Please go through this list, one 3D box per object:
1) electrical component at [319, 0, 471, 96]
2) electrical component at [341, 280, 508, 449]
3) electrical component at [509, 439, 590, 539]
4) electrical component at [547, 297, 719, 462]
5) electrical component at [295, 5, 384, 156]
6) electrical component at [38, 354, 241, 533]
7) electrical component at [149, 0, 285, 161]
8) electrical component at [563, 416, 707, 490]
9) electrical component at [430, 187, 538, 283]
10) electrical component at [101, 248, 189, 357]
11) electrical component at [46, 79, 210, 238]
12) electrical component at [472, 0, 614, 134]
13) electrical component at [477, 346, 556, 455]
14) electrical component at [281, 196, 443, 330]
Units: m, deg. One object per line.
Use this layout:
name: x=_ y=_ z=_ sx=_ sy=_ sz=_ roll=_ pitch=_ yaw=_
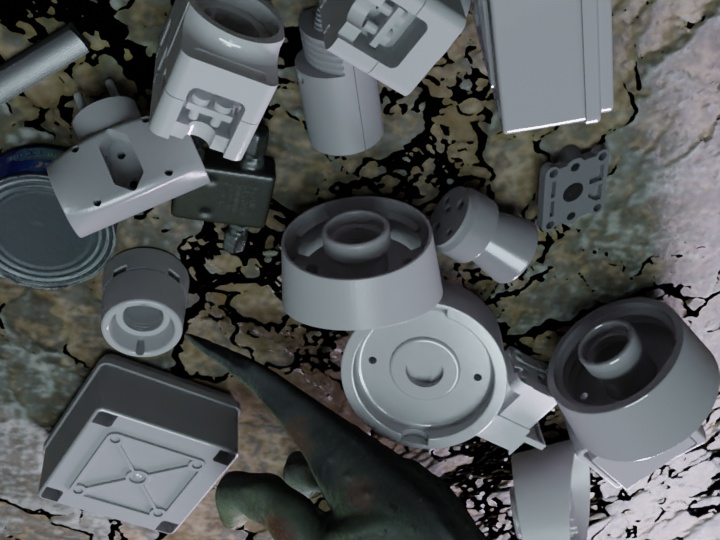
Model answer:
electrical component: x=0.017 y=-0.135 z=0.535 sx=0.056 sy=0.089 sz=0.050 roll=26 pitch=123 yaw=-26
electrical component: x=0.045 y=0.058 z=0.720 sx=0.108 sy=0.060 sz=0.108 roll=4 pitch=113 yaw=8
electrical component: x=0.150 y=0.181 z=0.826 sx=0.064 sy=0.099 sz=0.099 roll=-10 pitch=132 yaw=10
electrical component: x=0.178 y=0.067 z=0.723 sx=0.108 sy=0.108 sz=0.060 roll=-30 pitch=122 yaw=18
electrical component: x=-0.013 y=-0.108 z=0.586 sx=0.043 sy=0.043 sz=0.081 roll=-9 pitch=132 yaw=1
electrical component: x=-0.156 y=0.126 z=0.764 sx=0.109 sy=0.056 sz=0.108 roll=23 pitch=124 yaw=-24
electrical component: x=-0.073 y=-0.109 z=0.547 sx=0.050 sy=0.089 sz=0.055 roll=17 pitch=127 yaw=-20
electrical component: x=0.207 y=0.110 z=0.791 sx=0.096 sy=0.061 sz=0.062 roll=-35 pitch=126 yaw=22
electrical component: x=0.076 y=-0.022 z=0.671 sx=0.055 sy=0.045 sz=0.045 roll=26 pitch=123 yaw=-25
electrical component: x=-0.137 y=0.022 z=0.682 sx=0.055 sy=0.047 sz=0.055 roll=-3 pitch=131 yaw=-4
electrical component: x=-0.133 y=-0.068 z=0.589 sx=0.077 sy=0.079 sz=0.043 roll=-24 pitch=166 yaw=-6
electrical component: x=0.084 y=-0.141 z=0.526 sx=0.056 sy=0.108 sz=0.108 roll=-9 pitch=131 yaw=5
electrical component: x=0.107 y=0.092 z=0.777 sx=0.081 sy=0.042 sz=0.063 roll=26 pitch=119 yaw=-27
electrical component: x=0.000 y=0.000 z=0.649 sx=0.099 sy=0.099 sz=0.064 roll=-7 pitch=125 yaw=-1
